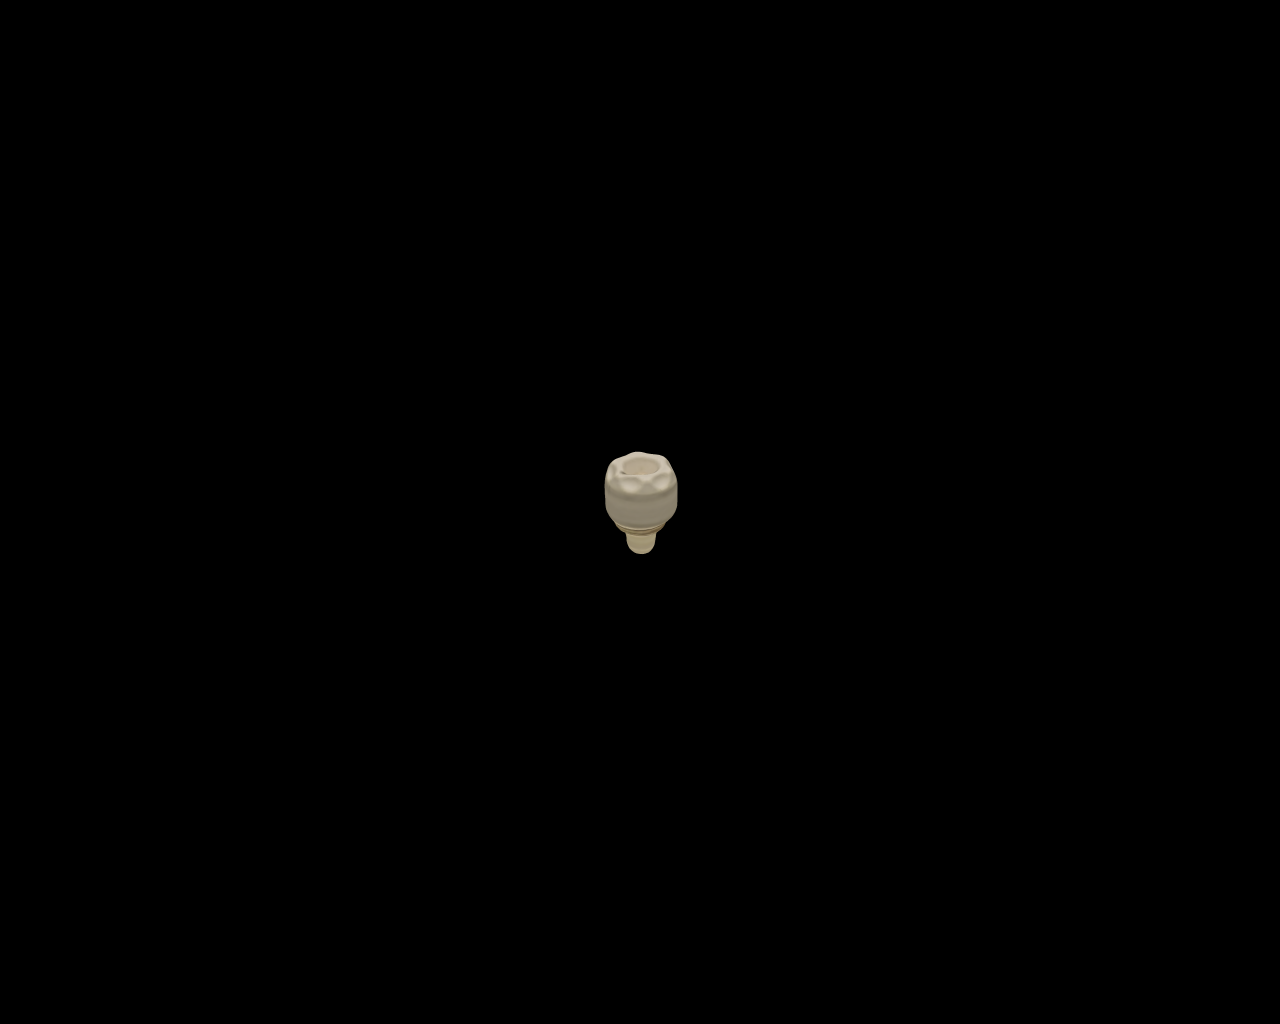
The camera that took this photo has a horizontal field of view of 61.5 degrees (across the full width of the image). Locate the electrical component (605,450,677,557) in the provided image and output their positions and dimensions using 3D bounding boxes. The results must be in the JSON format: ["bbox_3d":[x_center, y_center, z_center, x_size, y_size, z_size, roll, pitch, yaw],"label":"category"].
[{"bbox_3d":[0.001,-0.003,0.650,0.043,0.062,0.043,0,32,0],"label":"electrical component"}]
